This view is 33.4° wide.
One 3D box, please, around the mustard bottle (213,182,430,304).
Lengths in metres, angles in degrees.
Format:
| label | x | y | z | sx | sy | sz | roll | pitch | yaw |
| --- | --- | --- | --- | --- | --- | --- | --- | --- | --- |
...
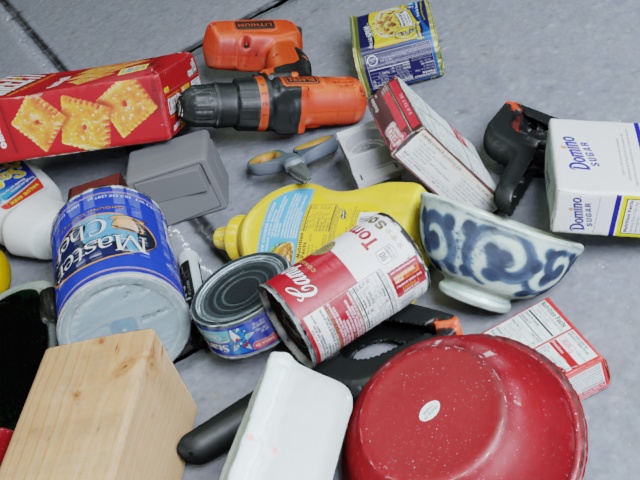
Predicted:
| label | x | y | z | sx | sy | sz | roll | pitch | yaw |
| --- | --- | --- | --- | --- | --- | --- | --- | --- | --- |
| mustard bottle | -0.005 | 0.001 | 0.861 | 0.192 | 0.058 | 0.096 | 2 | 70 | 31 |

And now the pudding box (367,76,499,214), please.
| label | x | y | z | sx | sy | sz | roll | pitch | yaw |
| --- | --- | --- | --- | --- | --- | --- | --- | --- | --- |
| pudding box | 0.093 | -0.070 | 0.859 | 0.039 | 0.113 | 0.090 | -43 | 32 | 18 |

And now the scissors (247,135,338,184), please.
| label | x | y | z | sx | sy | sz | roll | pitch | yaw |
| --- | --- | --- | --- | --- | --- | --- | --- | --- | --- |
| scissors | -0.007 | -0.072 | 0.943 | 0.096 | 0.016 | 0.202 | -22 | 13 | -18 |

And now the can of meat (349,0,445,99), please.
| label | x | y | z | sx | sy | sz | roll | pitch | yaw |
| --- | --- | --- | --- | --- | --- | --- | --- | --- | --- |
| can of meat | 0.078 | -0.196 | 1.077 | 0.084 | 0.057 | 0.102 | -13 | 38 | 9 |

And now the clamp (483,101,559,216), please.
| label | x | y | z | sx | sy | sz | roll | pitch | yaw |
| --- | --- | --- | --- | --- | --- | --- | --- | --- | --- |
| clamp | 0.189 | -0.066 | 0.861 | 0.120 | 0.039 | 0.171 | 7 | 32 | -5 |

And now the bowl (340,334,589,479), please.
| label | x | y | z | sx | sy | sz | roll | pitch | yaw |
| --- | --- | --- | --- | --- | --- | --- | --- | --- | --- |
| bowl | 0.076 | 0.117 | 0.646 | 0.162 | 0.055 | 0.162 | -16 | 51 | 20 |

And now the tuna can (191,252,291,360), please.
| label | x | y | z | sx | sy | sz | roll | pitch | yaw |
| --- | --- | --- | --- | --- | --- | --- | --- | --- | --- |
| tuna can | -0.053 | 0.048 | 0.801 | 0.086 | 0.033 | 0.086 | -20 | 32 | 13 |

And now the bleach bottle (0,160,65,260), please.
| label | x | y | z | sx | sy | sz | roll | pitch | yaw |
| --- | --- | --- | --- | --- | --- | --- | --- | --- | --- |
| bleach bottle | -0.306 | -0.040 | 1.077 | 0.102 | 0.068 | 0.251 | -27 | 37 | -34 |

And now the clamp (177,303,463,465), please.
| label | x | y | z | sx | sy | sz | roll | pitch | yaw |
| --- | --- | --- | --- | --- | --- | --- | --- | --- | --- |
| clamp | 0.000 | 0.092 | 0.767 | 0.210 | 0.036 | 0.164 | -7 | 38 | 24 |

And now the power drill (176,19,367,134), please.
| label | x | y | z | sx | sy | sz | roll | pitch | yaw |
| --- | --- | --- | --- | --- | --- | --- | --- | --- | --- |
| power drill | -0.064 | -0.163 | 1.069 | 0.184 | 0.057 | 0.188 | -2 | 33 | -17 |

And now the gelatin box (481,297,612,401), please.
| label | x | y | z | sx | sy | sz | roll | pitch | yaw |
| --- | --- | --- | --- | --- | --- | --- | --- | --- | --- |
| gelatin box | 0.136 | 0.086 | 0.710 | 0.089 | 0.030 | 0.073 | -27 | 35 | -5 |

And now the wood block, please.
| label | x | y | z | sx | sy | sz | roll | pitch | yaw |
| --- | --- | --- | --- | --- | --- | --- | --- | --- | --- |
| wood block | -0.154 | 0.168 | 0.708 | 0.090 | 0.091 | 0.206 | -12 | 38 | 15 |

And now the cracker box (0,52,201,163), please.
| label | x | y | z | sx | sy | sz | roll | pitch | yaw |
| --- | --- | --- | --- | --- | --- | --- | --- | --- | --- |
| cracker box | -0.237 | -0.134 | 1.065 | 0.214 | 0.072 | 0.164 | -6 | 16 | 8 |

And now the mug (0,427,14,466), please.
| label | x | y | z | sx | sy | sz | roll | pitch | yaw |
| --- | --- | --- | --- | --- | --- | --- | --- | --- | --- |
| mug | -0.239 | 0.189 | 0.729 | 0.081 | 0.093 | 0.117 | -21 | 61 | 10 |

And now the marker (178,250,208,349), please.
| label | x | y | z | sx | sy | sz | roll | pitch | yaw |
| --- | --- | --- | --- | --- | --- | --- | --- | --- | --- |
| marker | -0.104 | 0.049 | 0.893 | 0.020 | 0.020 | 0.121 | -22 | 36 | 1 |

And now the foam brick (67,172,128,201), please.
| label | x | y | z | sx | sy | sz | roll | pitch | yaw |
| --- | --- | --- | --- | --- | --- | --- | --- | --- | --- |
| foam brick | -0.190 | -0.010 | 0.966 | 0.051 | 0.078 | 0.053 | -17 | 38 | 7 |

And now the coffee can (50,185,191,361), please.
| label | x | y | z | sx | sy | sz | roll | pitch | yaw |
| --- | --- | --- | --- | --- | --- | --- | --- | --- | --- |
| coffee can | -0.167 | 0.033 | 0.876 | 0.103 | 0.103 | 0.140 | -23 | 36 | -1 |

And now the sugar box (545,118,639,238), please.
| label | x | y | z | sx | sy | sz | roll | pitch | yaw |
| --- | --- | --- | --- | --- | --- | --- | --- | --- | --- |
| sugar box | 0.252 | -0.042 | 0.759 | 0.176 | 0.048 | 0.093 | 2 | 39 | 7 |

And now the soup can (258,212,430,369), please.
| label | x | y | z | sx | sy | sz | roll | pitch | yaw |
| --- | --- | --- | --- | --- | --- | --- | --- | --- | --- |
| soup can | 0.017 | 0.034 | 0.741 | 0.102 | 0.068 | 0.069 | -32 | 37 | -15 |
